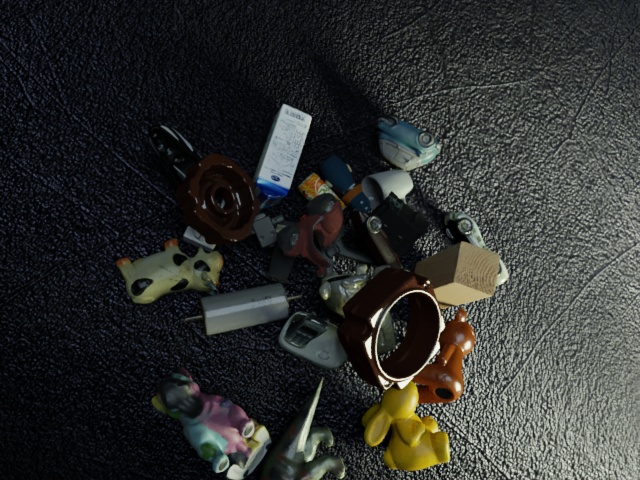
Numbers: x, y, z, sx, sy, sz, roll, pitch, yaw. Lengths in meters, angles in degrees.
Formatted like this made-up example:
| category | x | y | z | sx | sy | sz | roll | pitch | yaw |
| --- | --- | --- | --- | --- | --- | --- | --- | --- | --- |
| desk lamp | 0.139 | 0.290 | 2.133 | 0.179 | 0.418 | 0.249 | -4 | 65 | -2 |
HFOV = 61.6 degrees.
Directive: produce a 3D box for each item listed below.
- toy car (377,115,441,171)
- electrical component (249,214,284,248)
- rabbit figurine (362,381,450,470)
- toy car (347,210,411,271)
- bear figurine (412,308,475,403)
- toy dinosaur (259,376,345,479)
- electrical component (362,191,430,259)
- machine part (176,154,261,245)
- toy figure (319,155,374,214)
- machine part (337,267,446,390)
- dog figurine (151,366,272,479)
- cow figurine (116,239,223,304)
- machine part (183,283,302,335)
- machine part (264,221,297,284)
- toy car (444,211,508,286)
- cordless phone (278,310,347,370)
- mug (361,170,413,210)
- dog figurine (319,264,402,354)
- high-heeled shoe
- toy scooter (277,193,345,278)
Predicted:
| category | x | y | z | sx | sy | sz | roll | pitch | yaw |
| --- | --- | --- | --- | --- | --- | --- | --- | --- | --- |
| toy car | 0.194 | -0.216 | 1.256 | 0.162 | 0.109 | 0.103 | 28 | 88 | 2 |
| electrical component | -0.112 | -0.015 | 1.118 | 0.094 | 0.021 | 0.063 | -23 | 96 | -6 |
| rabbit figurine | 0.166 | 0.365 | 1.089 | 0.162 | 0.122 | 0.173 | -12 | 100 | 4 |
| toy car | 0.129 | 0.016 | 1.135 | 0.053 | 0.089 | 0.202 | -36 | 107 | -15 |
| bear figurine | 0.261 | 0.246 | 1.158 | 0.132 | 0.120 | 0.196 | -4 | 40 | 25 |
| toy dinosaur | -0.050 | 0.476 | 1.008 | 0.192 | 0.131 | 0.405 | -5 | 71 | -17 |
| electrical component | 0.156 | -0.021 | 1.180 | 0.115 | 0.134 | 0.058 | 38 | 38 | -1 |
| machine part | -0.199 | -0.078 | 1.062 | 0.179 | 0.056 | 0.179 | 20 | 62 | -44 |
| toy figure | 0.062 | -0.121 | 1.216 | 0.064 | 0.058 | 0.154 | -37 | 92 | 22 |
| machine part | 0.144 | 0.172 | 1.042 | 0.201 | 0.087 | 0.201 | -38 | 119 | -25 |
| dog figurine | -0.213 | 0.334 | 1.009 | 0.219 | 0.191 | 0.108 | 29 | 70 | 30 |
| cow figurine | -0.284 | 0.068 | 1.062 | 0.195 | 0.085 | 0.127 | -21 | 76 | -21 |
| machine part | -0.153 | 0.137 | 1.081 | 0.243 | 0.079 | 0.079 | -9 | 79 | -16 |
| machine part | -0.079 | 0.024 | 1.143 | 0.084 | 0.039 | 0.139 | 8 | 77 | 10 |
| toy car | 0.360 | 0.019 | 1.251 | 0.056 | 0.073 | 0.201 | -32 | 86 | -16 |
| cordless phone | 0.007 | 0.187 | 1.056 | 0.146 | 0.184 | 0.089 | 28 | 67 | -7 |
| mug | 0.165 | -0.111 | 1.231 | 0.107 | 0.081 | 0.109 | -24 | 78 | -29 |
| dog figurine | 0.080 | 0.157 | 1.098 | 0.172 | 0.121 | 0.190 | -12 | 96 | -24 |
| high-heeled shoe | -0.254 | -0.125 | 1.083 | 0.086 | 0.145 | 0.249 | -40 | 83 | -6 |
| toy scooter | -0.002 | -0.003 | 1.116 | 0.184 | 0.075 | 0.135 | -46 | 114 | -34 |
